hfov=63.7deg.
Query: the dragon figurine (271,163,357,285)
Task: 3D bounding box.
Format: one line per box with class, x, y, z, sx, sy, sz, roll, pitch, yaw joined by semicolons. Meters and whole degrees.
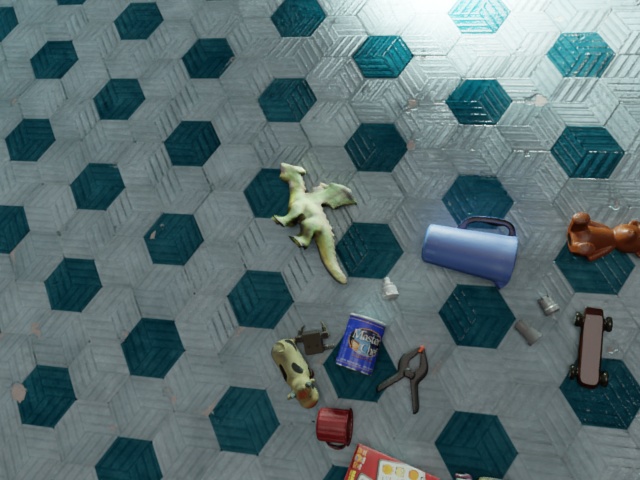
dragon figurine;0.005;-0.077;1.523;0.245;0.414;0.120;-42;-18;-14
